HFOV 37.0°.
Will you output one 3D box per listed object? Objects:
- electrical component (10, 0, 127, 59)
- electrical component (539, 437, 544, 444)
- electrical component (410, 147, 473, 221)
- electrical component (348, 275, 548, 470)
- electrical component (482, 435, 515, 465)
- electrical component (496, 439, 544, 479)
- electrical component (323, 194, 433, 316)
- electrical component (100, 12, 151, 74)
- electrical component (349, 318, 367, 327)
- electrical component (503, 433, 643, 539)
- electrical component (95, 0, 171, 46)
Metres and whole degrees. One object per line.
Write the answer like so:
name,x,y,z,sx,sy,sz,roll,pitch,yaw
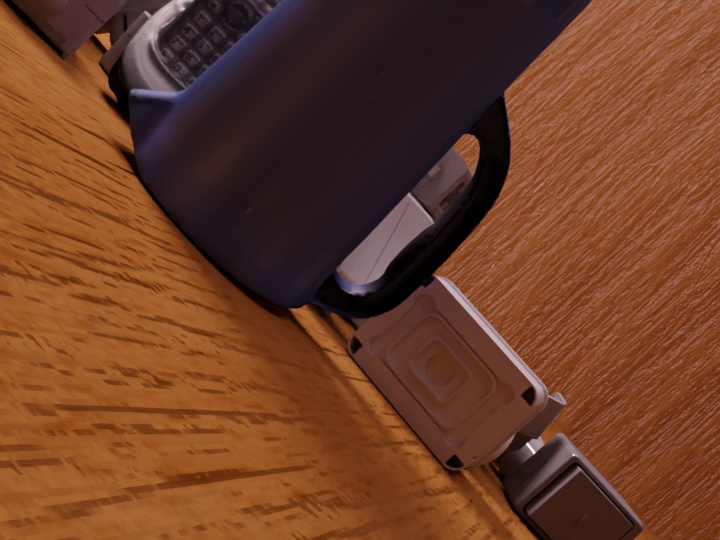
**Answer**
electrical component,-0.176,-0.174,0.648,0.061,0.061,0.096,46,5,-21
electrical component,0.154,0.170,0.964,0.065,0.044,0.044,52,3,-11
electrical component,0.014,-0.063,0.926,0.089,0.150,0.062,49,3,19
electrical component,0.057,0.065,0.694,0.113,0.078,0.057,49,7,16
electrical component,0.076,0.103,0.757,0.055,0.045,0.045,46,4,-16
electrical component,0.130,0.152,0.864,0.043,0.043,0.062,44,4,-40
electrical component,-0.006,-0.015,0.733,0.062,0.096,0.061,9,-27,46
electrical component,-0.148,-0.145,0.755,0.055,0.047,0.055,47,4,-5
electrical component,0.000,0.000,0.825,0.061,0.061,0.096,46,5,-23
electrical component,0.162,0.180,0.798,0.096,0.062,0.061,47,4,-8
electrical component,-0.172,-0.190,0.817,0.047,0.083,0.075,27,59,-78
